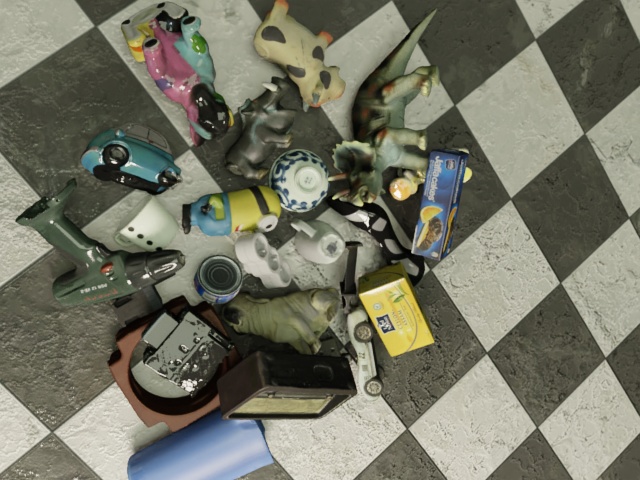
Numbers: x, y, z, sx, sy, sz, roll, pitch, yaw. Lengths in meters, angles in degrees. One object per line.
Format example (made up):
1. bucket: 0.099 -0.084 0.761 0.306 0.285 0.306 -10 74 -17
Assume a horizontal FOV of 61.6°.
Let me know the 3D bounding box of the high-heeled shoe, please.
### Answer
1. high-heeled shoe: 0.106 0.009 1.079 0.249 0.086 0.145 21 108 -10

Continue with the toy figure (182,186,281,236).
1. toy figure: -0.158 -0.052 0.971 0.180 0.082 0.089 -3 97 -16

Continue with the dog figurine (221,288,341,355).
1. dog figurine: -0.071 0.125 1.020 0.191 0.121 0.172 31 44 2

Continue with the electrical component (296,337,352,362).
1. electrical component: 0.011 0.242 1.079 0.102 0.045 0.078 -19 73 -18

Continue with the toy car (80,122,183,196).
1. toy car: -0.308 -0.144 0.902 0.161 0.109 0.103 16 72 -28

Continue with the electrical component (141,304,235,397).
1. electrical component: -0.227 0.176 0.894 0.134 0.058 0.115 41 80 -18

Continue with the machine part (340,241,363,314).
1. machine part: 0.058 0.067 1.051 0.039 0.084 0.138 7 108 6

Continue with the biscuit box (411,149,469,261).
1. biscuit box: 0.224 -0.067 1.002 0.063 0.059 0.202 -22 123 -56

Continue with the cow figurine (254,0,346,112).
1. cow figurine: -0.034 -0.324 0.982 0.195 0.085 0.127 32 79 -21

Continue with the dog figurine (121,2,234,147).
1. dog figurine: -0.229 -0.270 0.919 0.108 0.192 0.219 -36 140 -15

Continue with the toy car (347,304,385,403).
1. toy car: 0.093 0.229 1.084 0.056 0.073 0.201 -9 100 10

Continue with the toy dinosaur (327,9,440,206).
1. toy dinosaur: 0.121 -0.238 1.022 0.192 0.131 0.404 3 76 19

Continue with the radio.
1. radio: -0.052 0.259 0.946 0.229 0.073 0.131 14 135 -40

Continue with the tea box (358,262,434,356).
1. tea box: 0.152 0.139 1.070 0.098 0.068 0.169 -24 115 14

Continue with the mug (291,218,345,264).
1. mug: -0.002 -0.003 1.013 0.081 0.107 0.109 -47 110 -10

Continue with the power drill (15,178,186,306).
1. power drill: -0.359 0.005 0.862 0.232 0.086 0.207 -24 123 16

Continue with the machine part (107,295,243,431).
1. machine part: -0.255 0.216 0.964 0.201 0.087 0.201 -30 103 -14

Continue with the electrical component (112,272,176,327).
1. electrical component: -0.302 0.098 0.943 0.119 0.075 0.047 -28 103 -17

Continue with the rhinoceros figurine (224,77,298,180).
1. rhinoceros figurine: -0.103 -0.199 0.970 0.112 0.073 0.190 31 100 -1

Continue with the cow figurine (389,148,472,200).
1. cow figurine: 0.216 -0.136 1.090 0.167 0.098 0.068 -20 108 4
